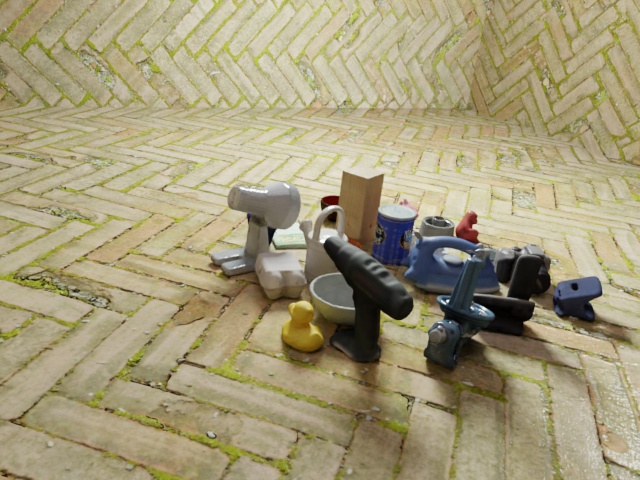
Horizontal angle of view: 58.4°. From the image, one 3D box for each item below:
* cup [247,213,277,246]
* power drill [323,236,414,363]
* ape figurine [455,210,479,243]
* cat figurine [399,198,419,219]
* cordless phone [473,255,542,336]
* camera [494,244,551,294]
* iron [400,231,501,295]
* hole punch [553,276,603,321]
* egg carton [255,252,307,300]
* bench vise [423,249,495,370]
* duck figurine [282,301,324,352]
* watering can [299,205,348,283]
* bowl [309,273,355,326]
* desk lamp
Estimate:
[{"bbox_3d":[-0.141,-0.029,1.555,0.118,0.095,0.091,4,24,-5],"label":"cup"},{"bbox_3d":[0.078,0.123,1.129,0.076,0.208,0.228,-16,32,-41],"label":"power drill"},{"bbox_3d":[0.457,-0.045,1.753,0.076,0.092,0.078,12,24,12],"label":"ape figurine"},{"bbox_3d":[0.257,-0.076,1.738,0.067,0.118,0.127,3,24,-8],"label":"cat figurine"},{"bbox_3d":[0.410,0.108,1.278,0.147,0.185,0.094,6,24,0],"label":"cordless phone"},{"bbox_3d":[0.539,0.074,1.494,0.143,0.101,0.137,7,24,1],"label":"camera"},{"bbox_3d":[0.339,0.053,1.437,0.258,0.141,0.118,5,24,-2],"label":"iron"},{"bbox_3d":[0.624,0.134,1.393,0.101,0.091,0.109,12,24,13],"label":"hole punch"},{"bbox_3d":[-0.096,0.080,1.353,0.107,0.069,0.150,-2,25,-18],"label":"egg carton"},{"bbox_3d":[0.289,0.137,1.138,0.121,0.220,0.208,13,25,14],"label":"bench vise"},{"bbox_3d":[-0.033,0.167,1.153,0.078,0.086,0.104,-12,30,-35],"label":"duck figurine"},{"bbox_3d":[0.011,0.005,1.395,0.172,0.194,0.101,18,26,24],"label":"watering can"},{"bbox_3d":[0.058,0.140,1.251,0.167,0.075,0.167,6,24,-2],"label":"bowl"},{"bbox_3d":[-0.157,-0.038,1.425,0.204,0.213,0.117,-12,30,-36],"label":"desk lamp"}]
